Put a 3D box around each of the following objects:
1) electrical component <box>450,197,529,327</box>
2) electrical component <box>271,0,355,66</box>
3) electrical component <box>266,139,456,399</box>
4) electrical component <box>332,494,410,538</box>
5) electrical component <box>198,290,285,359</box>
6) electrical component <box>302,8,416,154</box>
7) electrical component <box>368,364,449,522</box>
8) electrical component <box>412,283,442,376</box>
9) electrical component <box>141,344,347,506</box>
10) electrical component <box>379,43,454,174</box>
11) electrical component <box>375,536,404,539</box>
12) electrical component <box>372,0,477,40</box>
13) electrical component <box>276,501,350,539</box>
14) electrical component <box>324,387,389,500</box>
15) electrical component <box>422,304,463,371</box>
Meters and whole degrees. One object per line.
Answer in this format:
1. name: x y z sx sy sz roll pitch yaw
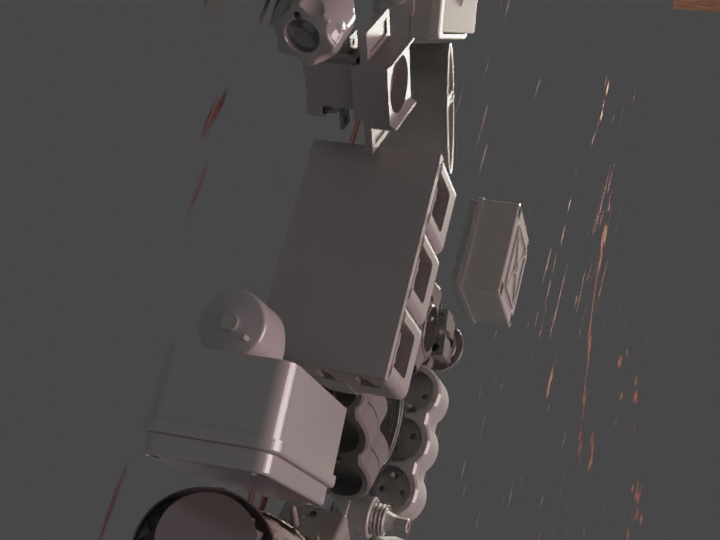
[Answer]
1. electrical component: 0.144 -0.007 1.174 0.108 0.056 0.108 59 43 -63
2. electrical component: -0.023 -0.152 0.632 0.062 0.043 0.043 -63 155 -45
3. electrical component: 0.000 0.000 0.699 0.061 0.089 0.150 55 47 -64
4. electrical component: 0.010 0.200 0.867 0.035 0.061 0.035 9 90 -72
5. electrical component: -0.062 0.039 0.613 0.078 0.040 0.040 51 50 -66
6. electrical component: -0.001 -0.120 0.678 0.042 0.064 0.081 -59 152 -51
7. electrical component: 0.044 0.159 0.964 0.073 0.052 0.138 54 48 -65
8. electrical component: 0.042 0.057 0.921 0.079 0.044 0.077 74 31 -53
9. electrical component: -0.060 0.087 0.583 0.113 0.078 0.057 55 44 -65
10. electrical component: 0.051 -0.126 0.830 0.099 0.064 0.099 9 90 -71
11. electrical component: 0.032 0.292 1.001 0.076 0.047 0.066 -70 160 -7
12. electrical component: 0.048 -0.201 0.788 0.096 0.061 0.061 -30 127 -67
13. electrical component: -0.045 0.191 0.725 0.083 0.047 0.075 -61 153 -46
14. electrical component: -0.005 0.095 0.787 0.073 0.052 0.138 -56 150 -49
15. electrical component: 0.069 0.066 1.004 0.055 0.048 0.066 50 45 -61
